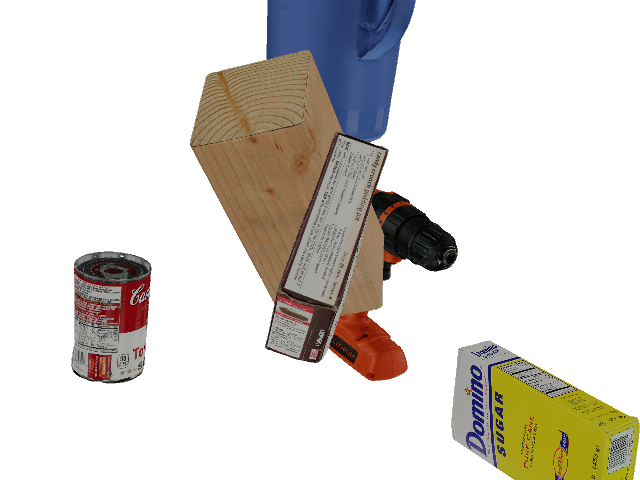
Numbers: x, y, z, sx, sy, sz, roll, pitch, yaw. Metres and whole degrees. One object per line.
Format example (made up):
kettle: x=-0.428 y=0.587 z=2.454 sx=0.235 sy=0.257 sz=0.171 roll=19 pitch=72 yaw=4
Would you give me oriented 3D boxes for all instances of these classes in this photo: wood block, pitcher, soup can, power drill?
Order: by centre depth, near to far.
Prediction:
wood block: x=-0.019 y=-0.036 z=0.861 sx=0.090 sy=0.090 sz=0.206 roll=-10 pitch=-46 yaw=16
pitcher: x=0.020 y=-0.206 z=0.899 sx=0.145 sy=0.243 sz=0.149 roll=8 pitch=17 yaw=11
soup can: x=-0.190 y=0.069 z=0.963 sx=0.068 sy=0.102 sz=0.068 roll=6 pitch=19 yaw=-2
power drill: x=0.063 y=0.044 z=1.081 sx=0.057 sy=0.188 sz=0.185 roll=-8 pitch=27 yaw=-33

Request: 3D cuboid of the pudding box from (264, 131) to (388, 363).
pudding box: x=0.003 y=0.006 z=0.637 sx=0.039 sy=0.113 sz=0.090 roll=16 pitch=-27 yaw=2

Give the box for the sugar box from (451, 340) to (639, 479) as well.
sugar box: x=0.183 y=0.160 z=0.898 sx=0.048 sy=0.093 sz=0.176 roll=-11 pitch=22 yaw=-35
